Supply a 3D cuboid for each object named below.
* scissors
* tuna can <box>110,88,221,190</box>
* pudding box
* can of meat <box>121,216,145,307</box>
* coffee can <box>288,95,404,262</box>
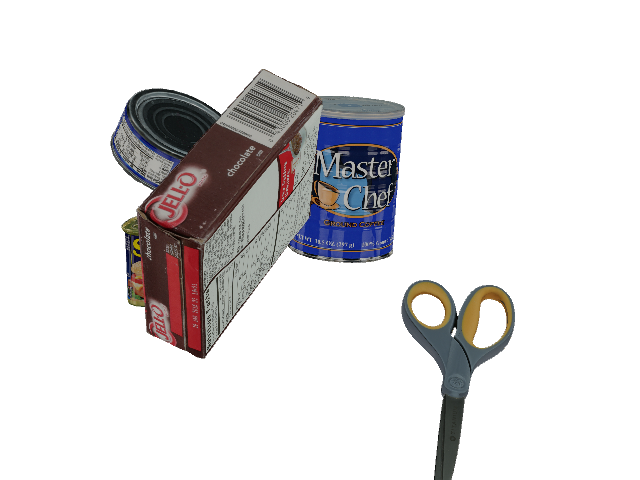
[{"bbox_3d":[0.083,0.095,0.778,0.096,0.016,0.201,23,46,15],"label":"scissors"},{"bbox_3d":[-0.100,-0.068,0.743,0.086,0.034,0.086,21,33,-15],"label":"tuna can"},{"bbox_3d":[-0.042,-0.013,0.513,0.039,0.090,0.113,27,52,15],"label":"pudding box"},{"bbox_3d":[-0.151,0.023,1.101,0.102,0.084,0.057,4,17,9],"label":"can of meat"},{"bbox_3d":[0.023,-0.060,1.010,0.103,0.140,0.103,3,15,-1],"label":"coffee can"}]
